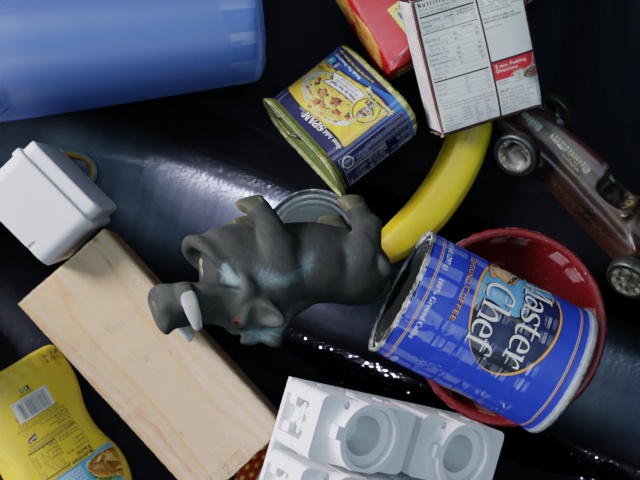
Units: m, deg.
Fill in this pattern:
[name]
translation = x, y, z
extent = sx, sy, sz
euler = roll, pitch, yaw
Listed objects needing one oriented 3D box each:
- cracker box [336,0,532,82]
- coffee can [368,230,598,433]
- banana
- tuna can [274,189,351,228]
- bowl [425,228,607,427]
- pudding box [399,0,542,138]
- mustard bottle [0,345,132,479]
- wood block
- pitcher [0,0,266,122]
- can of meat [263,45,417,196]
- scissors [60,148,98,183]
[cracker box]
translation = 0.073, -0.263, 0.880
extent = 0.164, 0.072, 0.214
euler = -30, 90, -4
[coffee can]
translation = 0.122, 0.069, 0.806
extent = 0.140, 0.103, 0.103
euler = 27, 88, -3
[banana]
translation = 0.100, -0.061, 0.892
extent = 0.069, 0.037, 0.198
euler = 21, 93, -21
[tuna can]
translation = -0.006, 0.001, 0.891
extent = 0.086, 0.034, 0.086
euler = 0, 89, -4
[bowl]
translation = 0.152, 0.071, 0.888
extent = 0.162, 0.055, 0.162
euler = 0, 89, -3
[pudding box]
translation = 0.119, -0.147, 0.834
extent = 0.090, 0.039, 0.113
euler = -17, 107, -5
[mustard bottle]
translation = -0.206, 0.187, 0.856
extent = 0.096, 0.058, 0.191
euler = -32, 92, -37
[wood block]
translation = -0.131, 0.098, 0.854
extent = 0.090, 0.091, 0.206
euler = -42, 91, -4
[pitcher]
translation = -0.170, -0.176, 0.845
extent = 0.242, 0.145, 0.149
euler = -7, 102, -7
[can of meat]
translation = 0.017, -0.100, 0.869
extent = 0.084, 0.057, 0.102
euler = -39, 63, -6
[scissors]
translation = -0.280, -0.023, 0.884
extent = 0.201, 0.016, 0.096
euler = -14, 90, -3
